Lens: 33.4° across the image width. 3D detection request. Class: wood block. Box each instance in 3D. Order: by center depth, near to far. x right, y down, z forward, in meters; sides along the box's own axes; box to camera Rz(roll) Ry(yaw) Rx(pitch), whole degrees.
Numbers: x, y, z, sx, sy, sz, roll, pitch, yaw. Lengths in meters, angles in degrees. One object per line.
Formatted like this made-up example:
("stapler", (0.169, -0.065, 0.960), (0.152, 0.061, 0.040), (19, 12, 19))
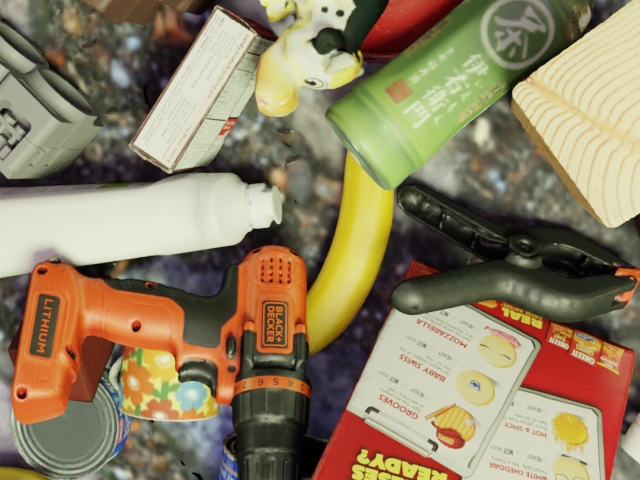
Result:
("wood block", (0.173, -0.073, 0.631), (0.090, 0.206, 0.091), (-36, 89, 11))

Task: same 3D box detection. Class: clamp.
("clamp", (0.124, 0.022, 0.702), (0.171, 0.120, 0.039), (15, 136, 7))

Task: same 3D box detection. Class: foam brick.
("foam brick", (-0.181, 0.069, 0.767), (0.053, 0.078, 0.051), (3, 135, 10))

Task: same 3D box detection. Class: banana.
("banana", (0.009, 0.014, 0.754), (0.069, 0.037, 0.198), (31, 99, 6))

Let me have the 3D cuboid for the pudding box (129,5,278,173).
("pudding box", (-0.076, -0.102, 0.733), (0.039, 0.090, 0.113), (33, 100, 5))

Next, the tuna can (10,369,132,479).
("tuna can", (-0.186, 0.134, 0.802), (0.086, 0.033, 0.086), (1, 95, 11))

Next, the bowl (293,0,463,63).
("bowl", (0.040, -0.203, 0.721), (0.162, 0.055, 0.162), (1, 95, 10))

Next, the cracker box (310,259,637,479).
("cracker box", (0.093, 0.129, 0.665), (0.164, 0.213, 0.072), (23, 135, 7))

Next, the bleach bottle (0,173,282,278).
("bleach bottle", (-0.153, -0.012, 0.748), (0.251, 0.102, 0.068), (-5, 99, 11))

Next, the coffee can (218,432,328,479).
("coffee can", (-0.029, 0.215, 0.745), (0.103, 0.102, 0.140), (11, 96, 9))

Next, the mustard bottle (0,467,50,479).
("mustard bottle", (-0.223, 0.268, 0.798), (0.096, 0.058, 0.191), (0, 106, 29))

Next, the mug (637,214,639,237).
("mug", (0.246, 0.001, 0.686), (0.093, 0.081, 0.117), (18, 98, 8))

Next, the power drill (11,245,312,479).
("power drill", (-0.098, 0.085, 0.690), (0.187, 0.057, 0.184), (4, 59, -7))
